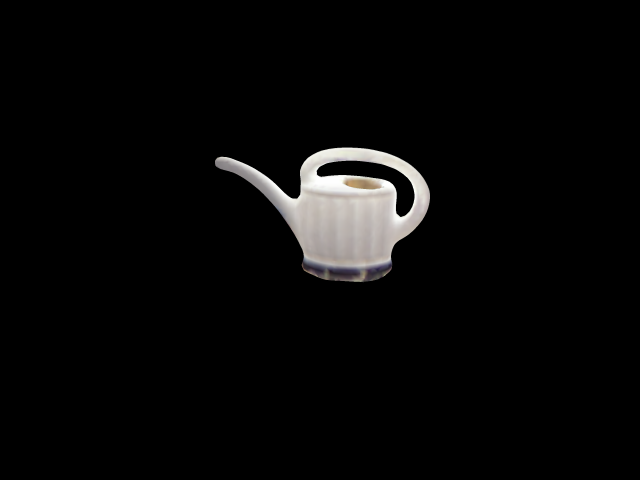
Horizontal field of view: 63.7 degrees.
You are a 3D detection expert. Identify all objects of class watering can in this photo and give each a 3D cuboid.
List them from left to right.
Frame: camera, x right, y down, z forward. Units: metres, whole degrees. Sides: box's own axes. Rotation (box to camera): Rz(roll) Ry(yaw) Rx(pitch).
[{"bbox_3d":[0.003,-0.043,0.850,0.347,0.221,0.105,3,19,7],"label":"watering can"}]
